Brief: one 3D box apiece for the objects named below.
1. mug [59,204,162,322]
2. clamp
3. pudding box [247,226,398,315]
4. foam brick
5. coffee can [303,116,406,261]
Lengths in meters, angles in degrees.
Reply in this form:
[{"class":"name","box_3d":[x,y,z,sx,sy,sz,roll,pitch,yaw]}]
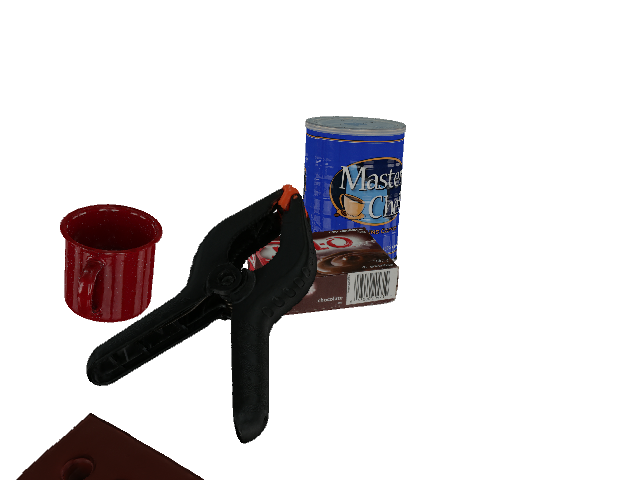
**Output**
[{"class":"mug","box_3d":[-0.199,0.029,0.988,0.093,0.081,0.117,10,28,2]},{"class":"clamp","box_3d":[-0.046,0.041,0.638,0.120,0.171,0.039,27,-25,25]},{"class":"pudding box","box_3d":[0.000,0.025,0.925,0.113,0.039,0.090,-4,25,-17]},{"class":"foam brick","box_3d":[-0.082,0.121,0.445,0.078,0.051,0.052,23,45,27]},{"class":"coffee can","box_3d":[0.033,-0.052,1.100,0.103,0.140,0.103,3,13,-1]}]
